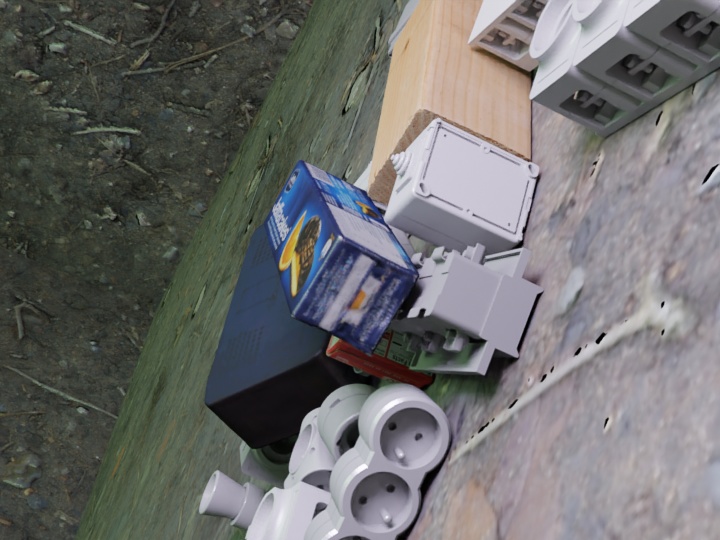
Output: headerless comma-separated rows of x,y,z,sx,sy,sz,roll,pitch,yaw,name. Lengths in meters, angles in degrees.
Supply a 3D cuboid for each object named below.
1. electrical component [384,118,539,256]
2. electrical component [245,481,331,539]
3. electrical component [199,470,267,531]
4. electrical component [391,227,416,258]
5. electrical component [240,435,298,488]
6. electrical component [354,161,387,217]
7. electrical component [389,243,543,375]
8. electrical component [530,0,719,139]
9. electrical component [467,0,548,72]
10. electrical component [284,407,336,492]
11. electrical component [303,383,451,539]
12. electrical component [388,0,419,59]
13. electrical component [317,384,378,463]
0.060,-0.052,0.719,0.061,0.096,0.061,-43,26,61,electrical component
-0.055,0.233,0.747,0.089,0.062,0.150,-47,22,55,electrical component
-0.123,0.226,1.049,0.045,0.055,0.045,-60,14,25,electrical component
0.000,0.000,0.872,0.050,0.089,0.055,-55,51,42,electrical component
-0.071,0.148,0.991,0.089,0.050,0.055,-64,13,8,electrical component
0.021,-0.082,1.043,0.083,0.047,0.075,-46,23,56,electrical component
0.055,0.023,0.679,0.078,0.063,0.121,-68,13,-10,electrical component
0.156,-0.146,0.581,0.150,0.062,0.089,-34,34,67,electrical component
0.154,-0.248,0.780,0.186,0.060,0.105,-69,13,-15,electrical component
-0.034,0.159,0.836,0.079,0.044,0.077,-59,14,26,electrical component
0.006,0.138,0.694,0.138,0.052,0.074,-66,12,2,electrical component
0.083,-0.226,0.989,0.113,0.078,0.057,-39,27,64,electrical component
0.001,0.114,0.758,0.055,0.055,0.047,-64,17,8,electrical component
